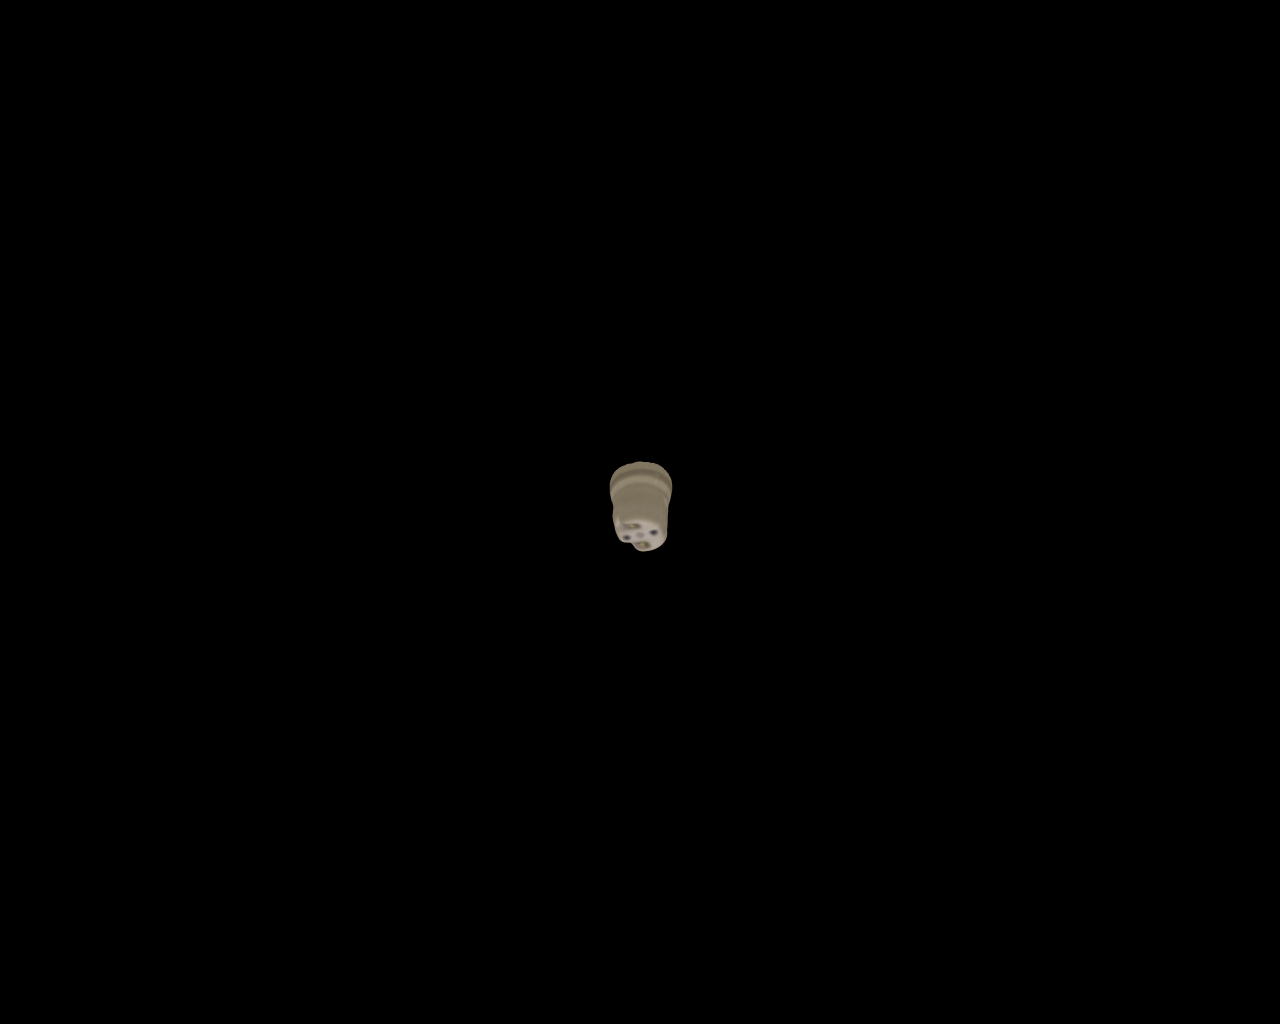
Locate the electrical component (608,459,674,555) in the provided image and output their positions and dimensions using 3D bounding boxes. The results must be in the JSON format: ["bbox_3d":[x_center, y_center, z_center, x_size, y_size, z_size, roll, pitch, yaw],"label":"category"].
[{"bbox_3d":[0.001,-0.003,0.650,0.040,0.046,0.040,0,-42,0],"label":"electrical component"}]
